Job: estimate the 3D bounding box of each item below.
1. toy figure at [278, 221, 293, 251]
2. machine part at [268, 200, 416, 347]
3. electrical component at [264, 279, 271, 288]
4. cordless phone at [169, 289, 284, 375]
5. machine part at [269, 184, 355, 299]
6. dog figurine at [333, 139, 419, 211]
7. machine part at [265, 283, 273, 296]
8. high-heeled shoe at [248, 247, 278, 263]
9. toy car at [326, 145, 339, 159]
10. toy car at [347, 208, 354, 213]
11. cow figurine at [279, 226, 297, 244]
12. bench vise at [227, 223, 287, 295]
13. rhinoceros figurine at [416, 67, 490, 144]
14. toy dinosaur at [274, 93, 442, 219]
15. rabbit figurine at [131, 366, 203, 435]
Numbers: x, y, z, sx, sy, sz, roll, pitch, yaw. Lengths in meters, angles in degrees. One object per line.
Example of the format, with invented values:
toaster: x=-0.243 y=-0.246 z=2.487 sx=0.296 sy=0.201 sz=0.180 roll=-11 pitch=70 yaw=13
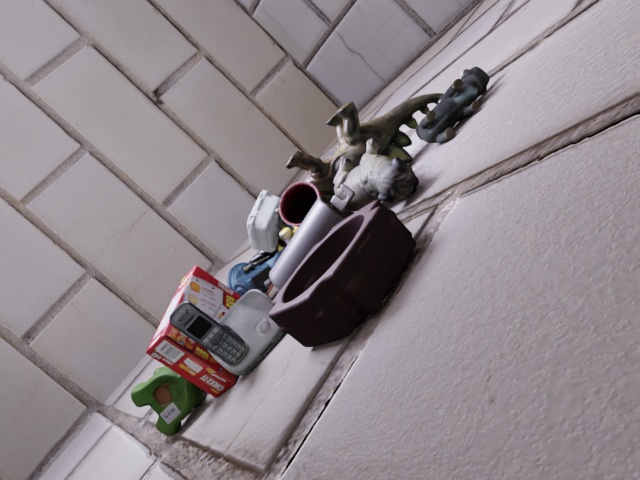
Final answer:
toy figure: x=-0.067 y=-0.037 z=1.398 sx=0.089 sy=0.082 sz=0.180 roll=-48 pitch=-21 yaw=-55
machine part: x=0.032 y=0.052 z=0.774 sx=0.201 sy=0.087 sz=0.201 roll=-53 pitch=13 yaw=-32
electrical component: x=-0.076 y=0.082 z=1.170 sx=0.094 sy=0.063 sz=0.021 roll=-41 pitch=17 yaw=-21
cordless phone: x=-0.160 y=0.137 z=0.943 sx=0.146 sy=0.184 sz=0.089 roll=-48 pitch=32 yaw=-2
machine part: x=-0.014 y=0.014 z=0.923 sx=0.243 sy=0.079 sz=0.079 roll=-55 pitch=7 yaw=14
dog figurine: x=0.095 y=-0.097 z=1.024 sx=0.172 sy=0.121 sz=0.191 roll=-54 pitch=14 yaw=18
machine part: x=-0.043 y=0.078 z=1.077 sx=0.179 sy=0.056 sz=0.179 roll=-44 pitch=10 yaw=9
high-heeled shoe: x=-0.167 y=0.083 z=1.517 sx=0.249 sy=0.086 sz=0.145 roll=-43 pitch=7 yaw=-16
toy car: x=0.067 y=-0.207 z=1.467 sx=0.161 sy=0.103 sz=0.109 roll=-26 pitch=-63 yaw=-78
toy car: x=0.054 y=-0.004 z=0.989 sx=0.089 sy=0.053 sz=0.202 roll=-56 pitch=14 yaw=4
cow figurine: x=-0.003 y=-0.002 z=1.169 sx=0.167 sy=0.098 sz=0.068 roll=-4 pitch=37 yaw=48
bench vise: x=-0.157 y=0.095 z=1.326 sx=0.240 sy=0.128 sz=0.224 roll=-32 pitch=15 yaw=42
rhinoceros figurine: x=0.276 y=-0.272 z=1.091 sx=0.190 sy=0.073 sz=0.112 roll=-50 pitch=-1 yaw=-5
toy dinosaur: x=0.091 y=-0.196 z=1.172 sx=0.471 sy=0.198 sz=0.105 roll=-42 pitch=10 yaw=3
rabbit figurine: x=-0.278 y=0.283 z=1.094 sx=0.159 sy=0.121 sz=0.170 roll=-53 pitch=-6 yaw=5
